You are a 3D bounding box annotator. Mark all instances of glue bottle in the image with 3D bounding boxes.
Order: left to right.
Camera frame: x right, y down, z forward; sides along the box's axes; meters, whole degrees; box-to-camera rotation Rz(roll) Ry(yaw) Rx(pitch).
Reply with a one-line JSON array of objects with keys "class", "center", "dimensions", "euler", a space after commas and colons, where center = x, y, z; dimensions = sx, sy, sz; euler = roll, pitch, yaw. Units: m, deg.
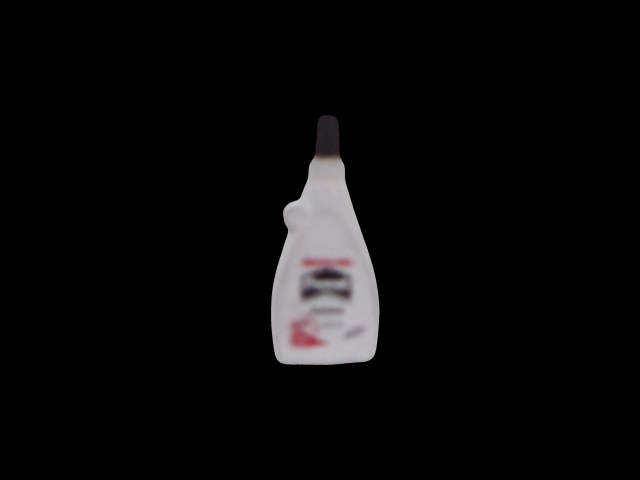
[{"class": "glue bottle", "center": [0.004, 0.001, 0.400], "dimensions": [0.078, 0.173, 0.037], "euler": [-2, 14, -7]}]
